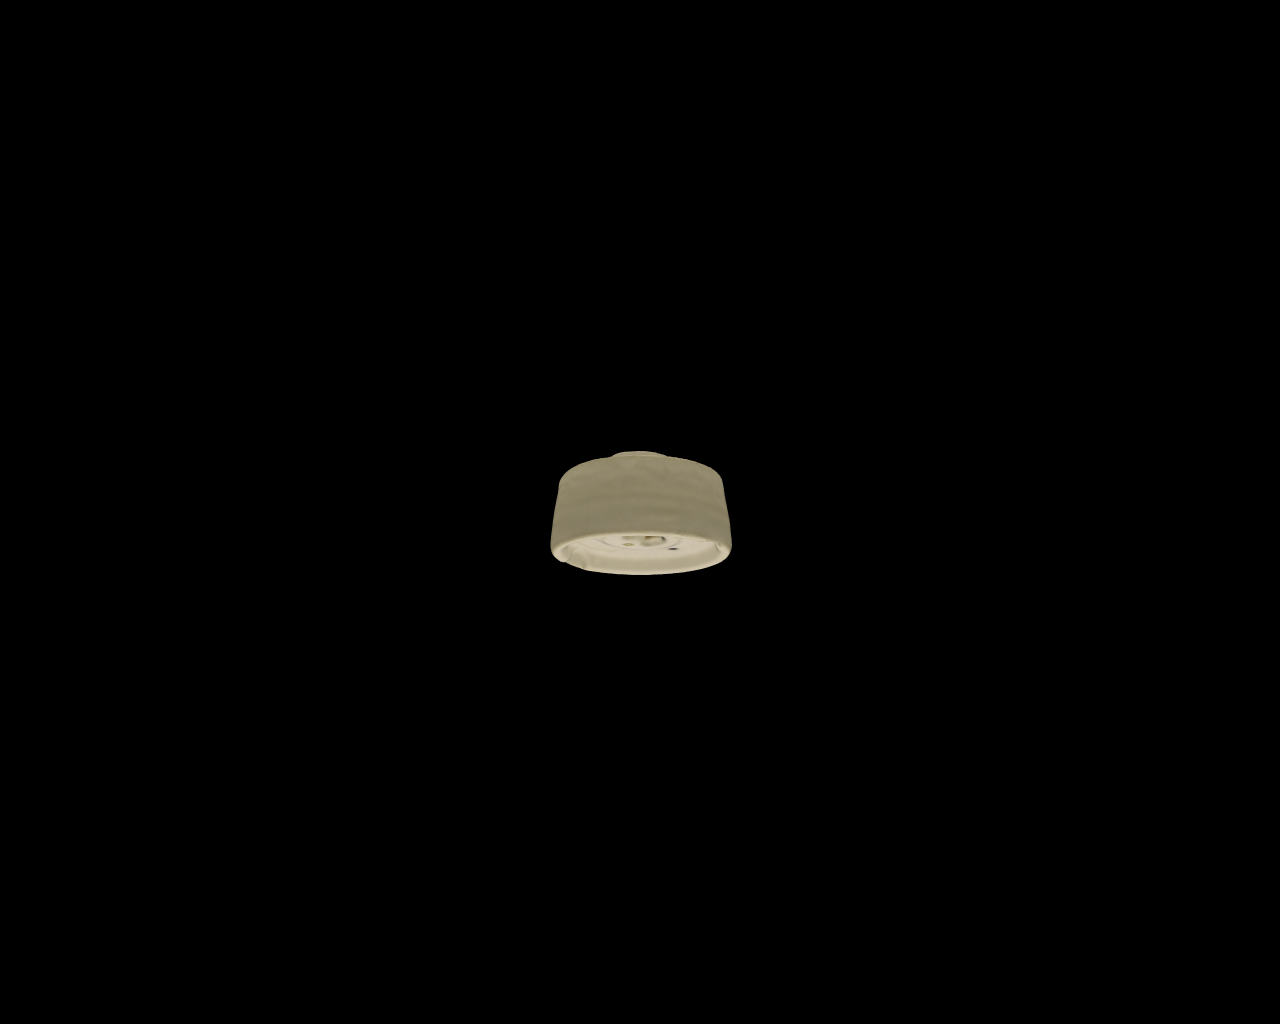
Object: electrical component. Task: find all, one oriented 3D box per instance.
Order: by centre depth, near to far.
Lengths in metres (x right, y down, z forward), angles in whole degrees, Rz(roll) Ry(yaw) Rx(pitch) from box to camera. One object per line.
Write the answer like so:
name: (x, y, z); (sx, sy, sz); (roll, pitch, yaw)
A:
electrical component: (0.001, -0.003, 0.650); (0.108, 0.060, 0.108); (0, -16, 0)
